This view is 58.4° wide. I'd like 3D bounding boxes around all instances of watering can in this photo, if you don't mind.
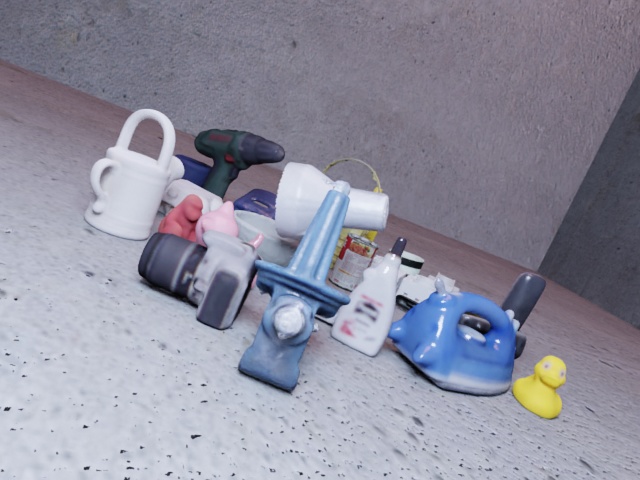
[{"bbox_3d":[-0.281,-0.108,0.890,0.101,0.194,0.173,23,10,-2],"label":"watering can"}]

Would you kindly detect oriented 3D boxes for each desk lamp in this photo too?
[{"bbox_3d":[0.008,0.003,0.904,0.203,0.213,0.118,25,10,8],"label":"desk lamp"}]

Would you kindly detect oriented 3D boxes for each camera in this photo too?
[{"bbox_3d":[-0.149,0.030,0.733,0.137,0.101,0.143,23,10,-2],"label":"camera"}]

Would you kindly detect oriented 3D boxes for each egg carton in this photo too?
[{"bbox_3d":[-0.260,-0.071,1.108,0.150,0.069,0.107,27,11,22],"label":"egg carton"}]

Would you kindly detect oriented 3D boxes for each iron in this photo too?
[{"bbox_3d":[0.230,0.146,0.866,0.259,0.141,0.118,17,12,-32],"label":"iron"}]

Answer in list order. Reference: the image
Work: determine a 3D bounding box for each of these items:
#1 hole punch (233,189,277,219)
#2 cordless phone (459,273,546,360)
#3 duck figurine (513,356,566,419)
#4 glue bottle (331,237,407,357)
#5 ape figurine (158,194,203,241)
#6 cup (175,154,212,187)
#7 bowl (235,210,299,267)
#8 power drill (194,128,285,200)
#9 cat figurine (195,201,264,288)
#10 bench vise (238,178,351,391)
[{"bbox_3d":[-0.134,-0.063,1.288,0.108,0.091,0.101,26,10,15],"label":"hole punch"},{"bbox_3d":[0.297,0.128,0.987,0.148,0.185,0.094,20,10,-19],"label":"cordless phone"},{"bbox_3d":[0.356,0.223,0.905,0.077,0.086,0.105,26,10,14],"label":"duck figurine"},{"bbox_3d":[0.081,0.074,0.812,0.078,0.173,0.037,25,10,9],"label":"glue bottle"},{"bbox_3d":[-0.217,-0.030,0.922,0.075,0.092,0.078,31,12,38],"label":"ape figurine"},{"bbox_3d":[-0.282,-0.127,1.281,0.118,0.095,0.091,23,10,-1],"label":"cup"},{"bbox_3d":[-0.094,0.011,1.034,0.167,0.075,0.167,23,10,-4],"label":"bowl"},{"bbox_3d":[-0.187,-0.130,1.181,0.228,0.208,0.076,30,12,32],"label":"power drill"},{"bbox_3d":[-0.138,0.003,0.850,0.128,0.118,0.067,14,13,-41],"label":"cat figurine"},{"bbox_3d":[-0.005,0.045,0.637,0.122,0.220,0.207,20,10,-19],"label":"bench vise"}]
